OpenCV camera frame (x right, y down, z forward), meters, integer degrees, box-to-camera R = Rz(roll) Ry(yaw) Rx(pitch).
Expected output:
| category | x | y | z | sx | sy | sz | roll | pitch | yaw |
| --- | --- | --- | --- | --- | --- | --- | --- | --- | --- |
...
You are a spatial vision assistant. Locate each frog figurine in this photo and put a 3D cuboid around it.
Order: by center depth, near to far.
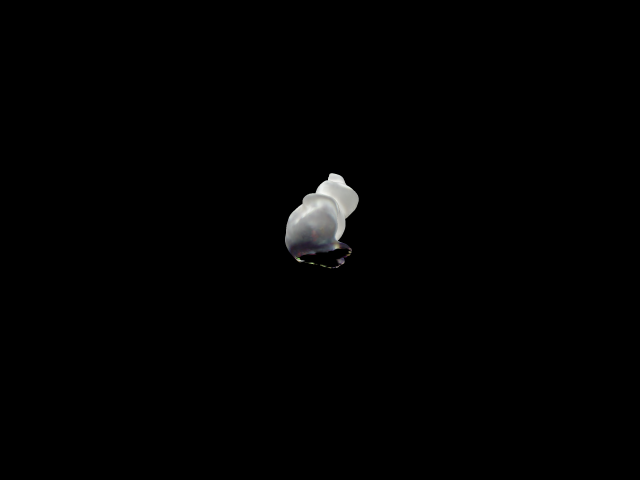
| category | x | y | z | sx | sy | sz | roll | pitch | yaw |
| --- | --- | --- | --- | --- | --- | --- | --- | --- | --- |
| frog figurine | 0.003 | -0.043 | 0.850 | 0.122 | 0.162 | 0.135 | -4 | -22 | 10 |
